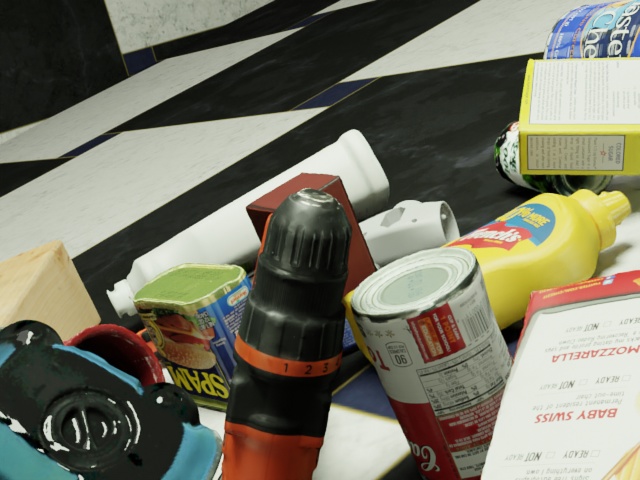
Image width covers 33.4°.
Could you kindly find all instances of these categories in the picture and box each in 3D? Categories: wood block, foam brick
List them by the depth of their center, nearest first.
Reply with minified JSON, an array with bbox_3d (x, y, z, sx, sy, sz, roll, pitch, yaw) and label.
[{"bbox_3d":[-0.005,0.001,0.720,0.051,0.078,0.053,-32,22,-26],"label":"foam brick"},{"bbox_3d":[-0.259,0.086,0.887,0.090,0.091,0.206,-21,18,7],"label":"wood block"}]

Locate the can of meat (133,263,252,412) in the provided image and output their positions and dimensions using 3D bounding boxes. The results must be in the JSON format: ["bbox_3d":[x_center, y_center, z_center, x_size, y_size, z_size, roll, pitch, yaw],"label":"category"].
[{"bbox_3d":[-0.074,0.064,0.729,0.057,0.084,0.102,-35,21,-33],"label":"can of meat"}]

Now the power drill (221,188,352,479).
[{"bbox_3d":[-0.016,0.044,0.583,0.057,0.184,0.187,12,17,0],"label":"power drill"}]

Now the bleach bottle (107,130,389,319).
[{"bbox_3d":[-0.065,-0.003,0.918,0.250,0.068,0.102,-27,-12,-7],"label":"bleach bottle"}]

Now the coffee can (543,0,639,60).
[{"bbox_3d":[0.270,-0.150,0.887,0.102,0.103,0.140,-30,19,-21],"label":"coffee can"}]

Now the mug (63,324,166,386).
[{"bbox_3d":[-0.155,0.108,0.719,0.082,0.093,0.117,-14,-11,41],"label":"mug"}]

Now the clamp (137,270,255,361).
[{"bbox_3d":[-0.058,0.045,0.829,0.171,0.039,0.120,-31,1,-16],"label":"clamp"}]

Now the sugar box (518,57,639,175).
[{"bbox_3d":[0.229,-0.086,0.739,0.176,0.048,0.093,4,44,13],"label":"sugar box"}]

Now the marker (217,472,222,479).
[{"bbox_3d":[-0.042,0.125,0.619,0.020,0.020,0.121,-16,19,21],"label":"marker"}]

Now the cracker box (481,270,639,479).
[{"bbox_3d":[0.139,0.087,0.353,0.164,0.072,0.213,-15,27,30],"label":"cracker box"}]

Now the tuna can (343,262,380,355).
[{"bbox_3d":[0.009,0.050,0.749,0.086,0.034,0.086,-21,18,7],"label":"tuna can"}]

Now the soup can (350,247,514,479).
[{"bbox_3d":[0.064,0.063,0.530,0.068,0.102,0.068,-21,18,7],"label":"soup can"}]

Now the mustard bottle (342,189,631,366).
[{"bbox_3d":[0.113,0.019,0.669,0.191,0.058,0.096,-27,13,-12],"label":"mustard bottle"}]
